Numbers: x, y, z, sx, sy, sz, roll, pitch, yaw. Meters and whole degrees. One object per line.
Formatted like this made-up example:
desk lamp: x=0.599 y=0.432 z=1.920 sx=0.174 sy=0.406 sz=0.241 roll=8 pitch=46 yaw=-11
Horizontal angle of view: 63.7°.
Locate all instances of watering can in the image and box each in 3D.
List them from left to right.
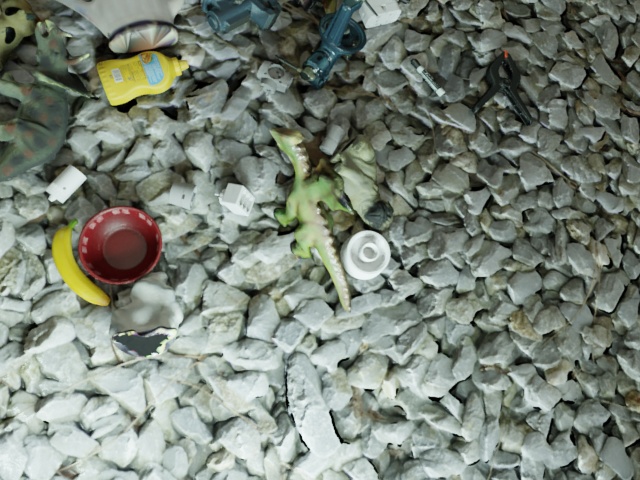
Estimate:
watering can: x=-0.465 y=-0.520 z=1.161 sx=0.349 sy=0.103 sz=0.226 roll=-18 pitch=80 yaw=-15

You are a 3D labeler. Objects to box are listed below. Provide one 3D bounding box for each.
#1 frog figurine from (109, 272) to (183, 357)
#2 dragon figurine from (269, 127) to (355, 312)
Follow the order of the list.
frog figurine: x=-0.346 y=0.146 z=1.028 sx=0.137 sy=0.120 sz=0.163 roll=-14 pitch=43 yaw=-5
dragon figurine: x=0.003 y=-0.054 z=1.066 sx=0.123 sy=0.239 sz=0.413 roll=-26 pitch=80 yaw=-20
